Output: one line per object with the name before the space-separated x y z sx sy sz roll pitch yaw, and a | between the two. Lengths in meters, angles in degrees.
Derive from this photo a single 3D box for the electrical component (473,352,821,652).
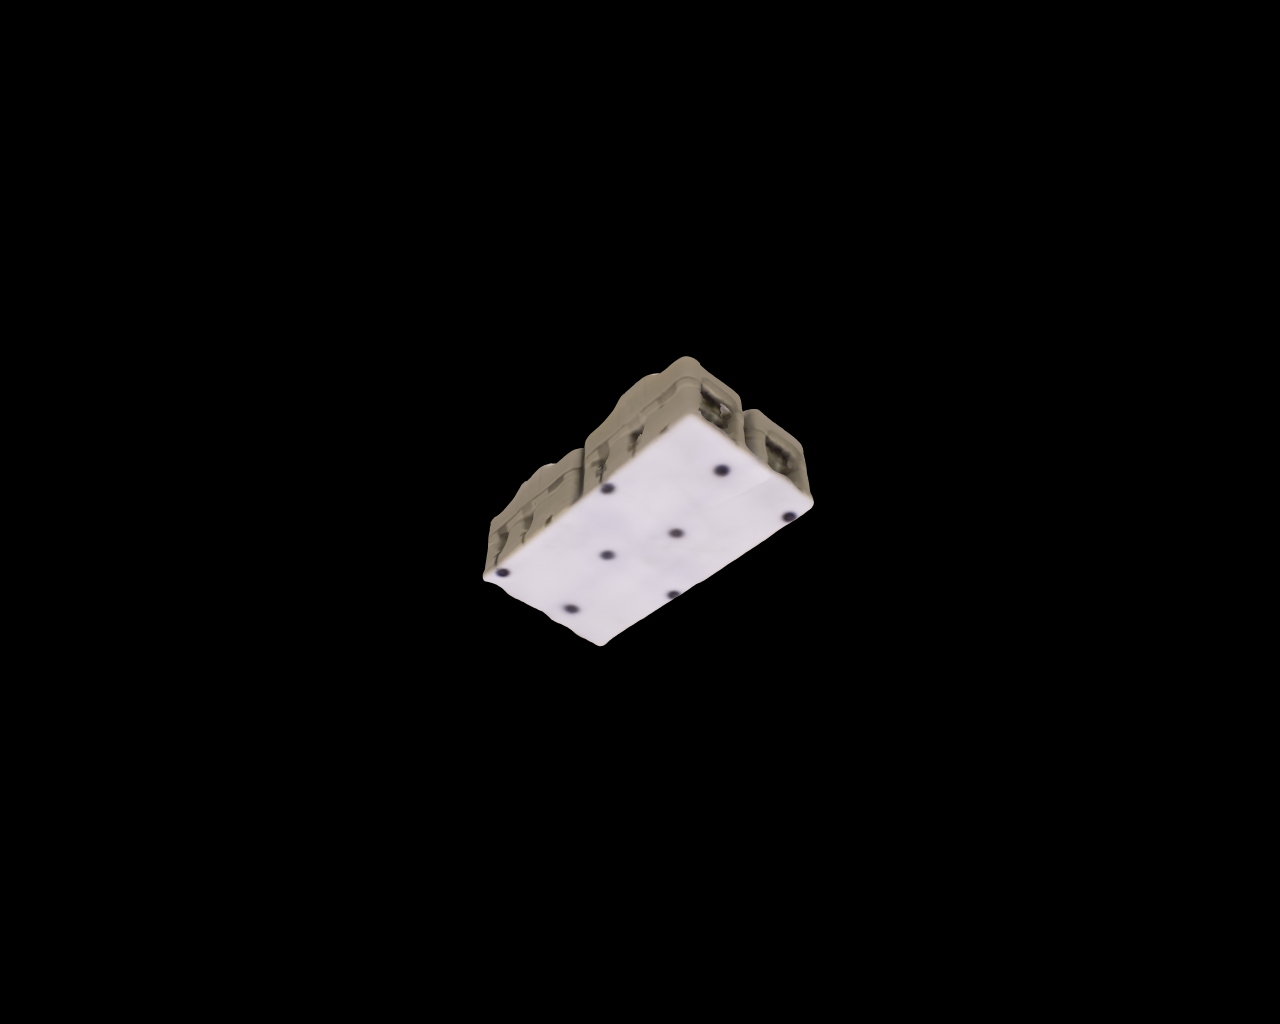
electrical component | 0.001 -0.003 0.650 0.105 0.060 0.186 33 -54 -29
